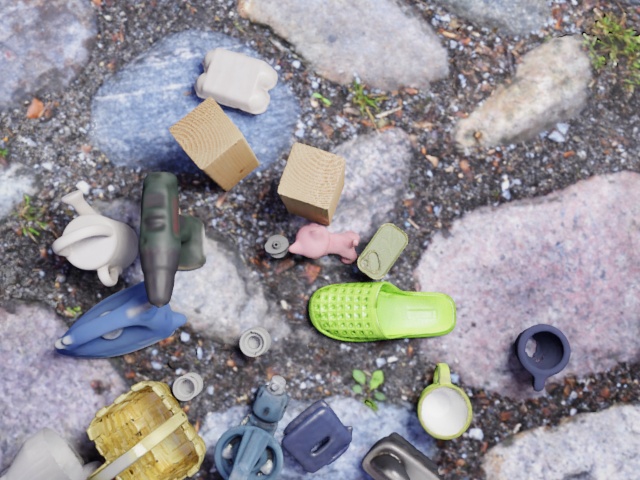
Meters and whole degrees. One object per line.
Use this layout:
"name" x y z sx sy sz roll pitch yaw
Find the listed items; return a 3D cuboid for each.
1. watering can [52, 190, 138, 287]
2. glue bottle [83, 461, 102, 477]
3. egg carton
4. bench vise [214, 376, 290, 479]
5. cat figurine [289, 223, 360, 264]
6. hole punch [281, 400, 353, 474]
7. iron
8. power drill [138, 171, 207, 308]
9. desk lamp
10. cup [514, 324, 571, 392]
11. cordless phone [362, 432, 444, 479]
"watering can" -0.409 -0.002 1.019 0.101 0.194 0.173 -45 85 -3
"glue bottle" -0.416 0.442 0.987 0.037 0.173 0.078 -24 84 -1
"egg carton" -0.161 -0.306 1.106 0.150 0.069 0.107 16 85 3
"bench vise" -0.121 0.336 0.968 0.121 0.220 0.207 3 84 2
"cat figurine" 0.010 0.004 1.048 0.127 0.118 0.067 4 84 2
"hole punch" -0.002 0.356 1.028 0.109 0.091 0.101 -40 85 -3
"iron" -0.382 0.157 1.029 0.258 0.141 0.118 -24 84 -1
"power drill" -0.261 0.003 1.008 0.075 0.208 0.230 -6 84 1
"desk lamp" -0.484 0.409 0.971 0.203 0.213 0.118 -37 85 -2
"cup" 0.388 0.209 1.033 0.091 0.095 0.118 8 85 2
"cordless phone" 0.149 0.412 0.973 0.147 0.185 0.094 34 86 4
